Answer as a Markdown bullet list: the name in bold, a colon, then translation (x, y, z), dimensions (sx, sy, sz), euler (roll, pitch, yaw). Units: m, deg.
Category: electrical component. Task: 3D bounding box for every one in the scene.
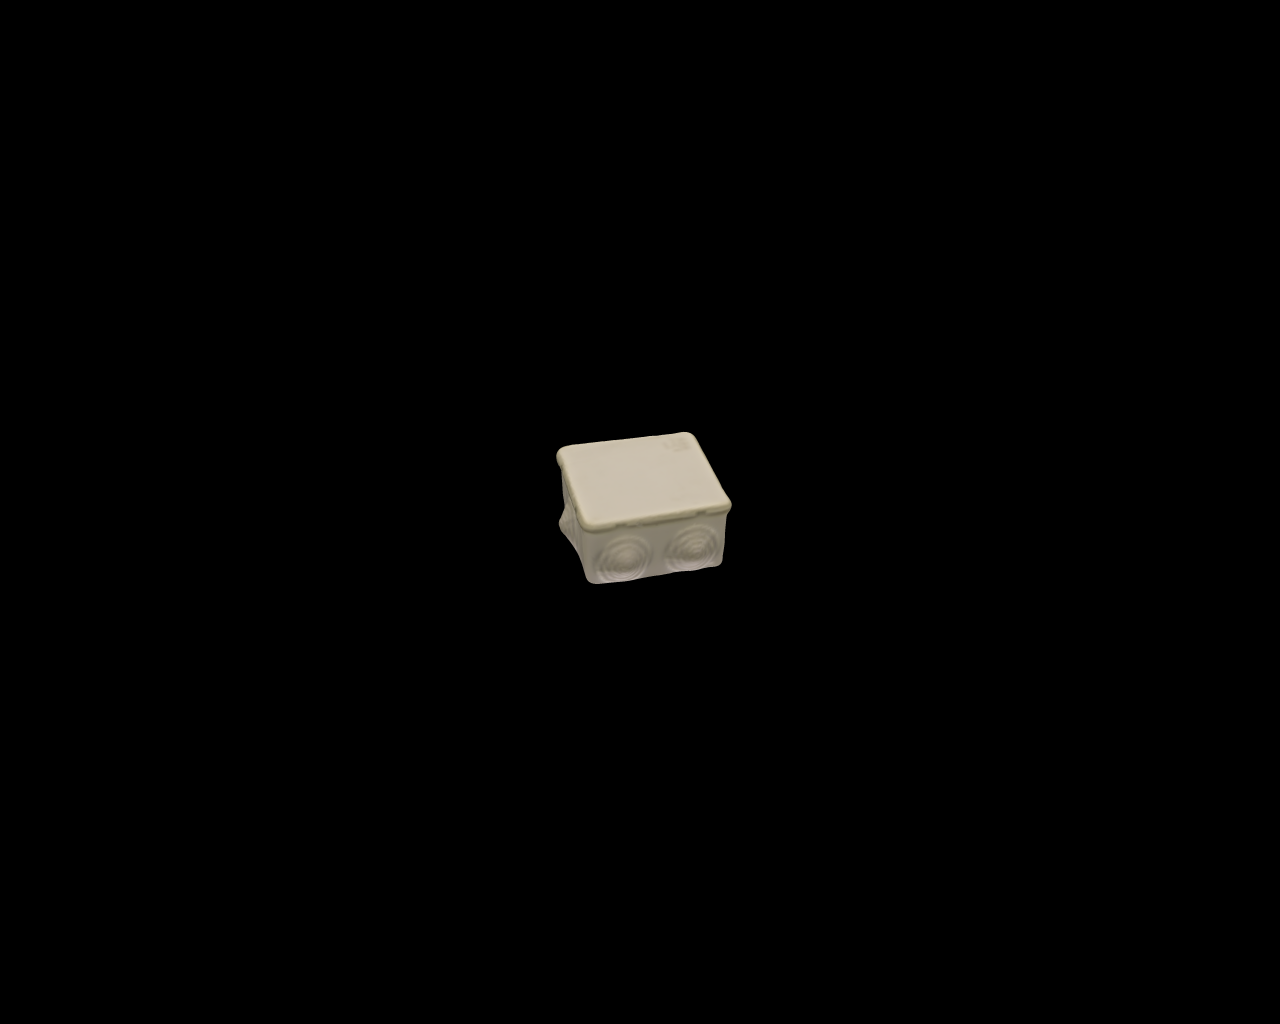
- **electrical component**: translation (0.001, -0.003, 0.650), dimensions (0.100, 0.048, 0.100), euler (-8, 36, -11)
